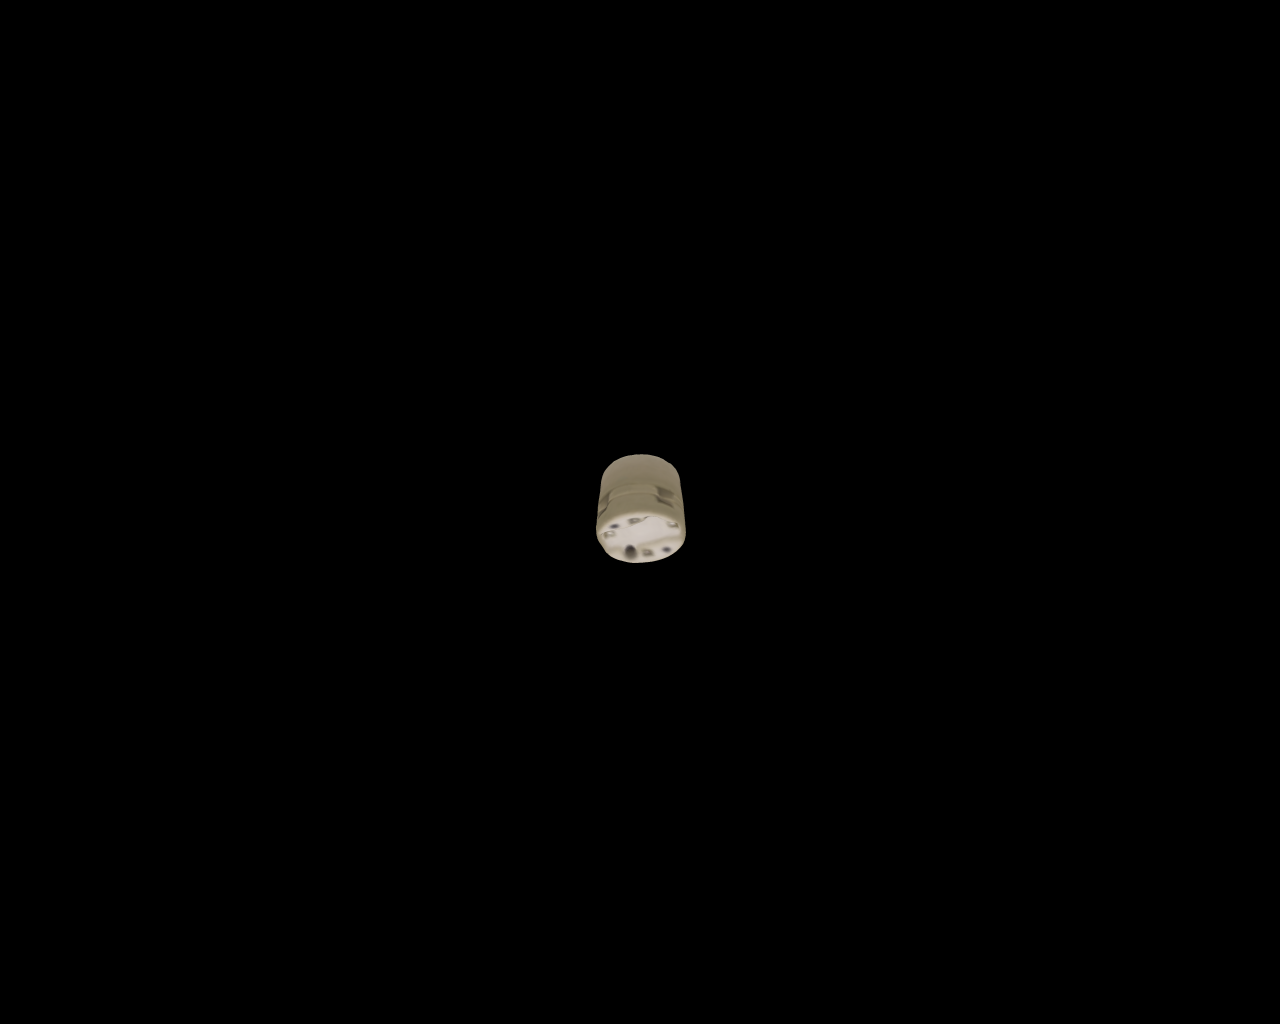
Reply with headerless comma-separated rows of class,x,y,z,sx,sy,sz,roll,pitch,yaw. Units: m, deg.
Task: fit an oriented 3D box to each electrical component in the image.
electrical component,0.001,-0.003,0.650,0.055,0.047,0.055,0,-37,0
